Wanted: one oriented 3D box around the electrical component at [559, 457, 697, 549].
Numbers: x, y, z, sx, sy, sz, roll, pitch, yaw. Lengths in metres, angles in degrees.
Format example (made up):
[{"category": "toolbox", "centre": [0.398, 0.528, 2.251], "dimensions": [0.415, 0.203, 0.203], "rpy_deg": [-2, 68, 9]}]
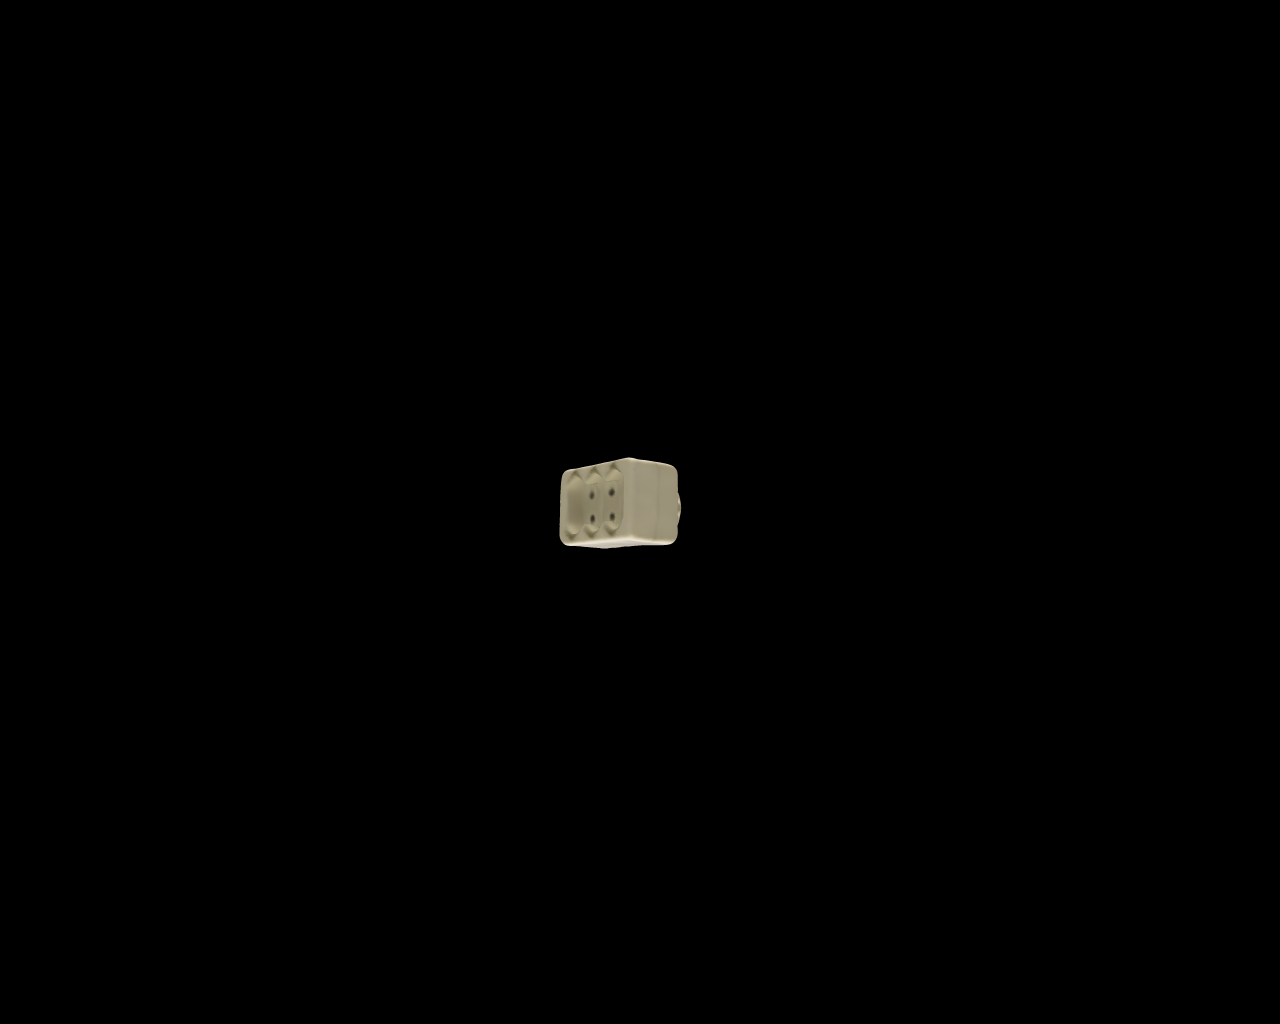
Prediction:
[{"category": "electrical component", "centre": [0.001, -0.003, 0.650], "dimensions": [0.077, 0.047, 0.065], "rpy_deg": [6, -9, -43]}]
